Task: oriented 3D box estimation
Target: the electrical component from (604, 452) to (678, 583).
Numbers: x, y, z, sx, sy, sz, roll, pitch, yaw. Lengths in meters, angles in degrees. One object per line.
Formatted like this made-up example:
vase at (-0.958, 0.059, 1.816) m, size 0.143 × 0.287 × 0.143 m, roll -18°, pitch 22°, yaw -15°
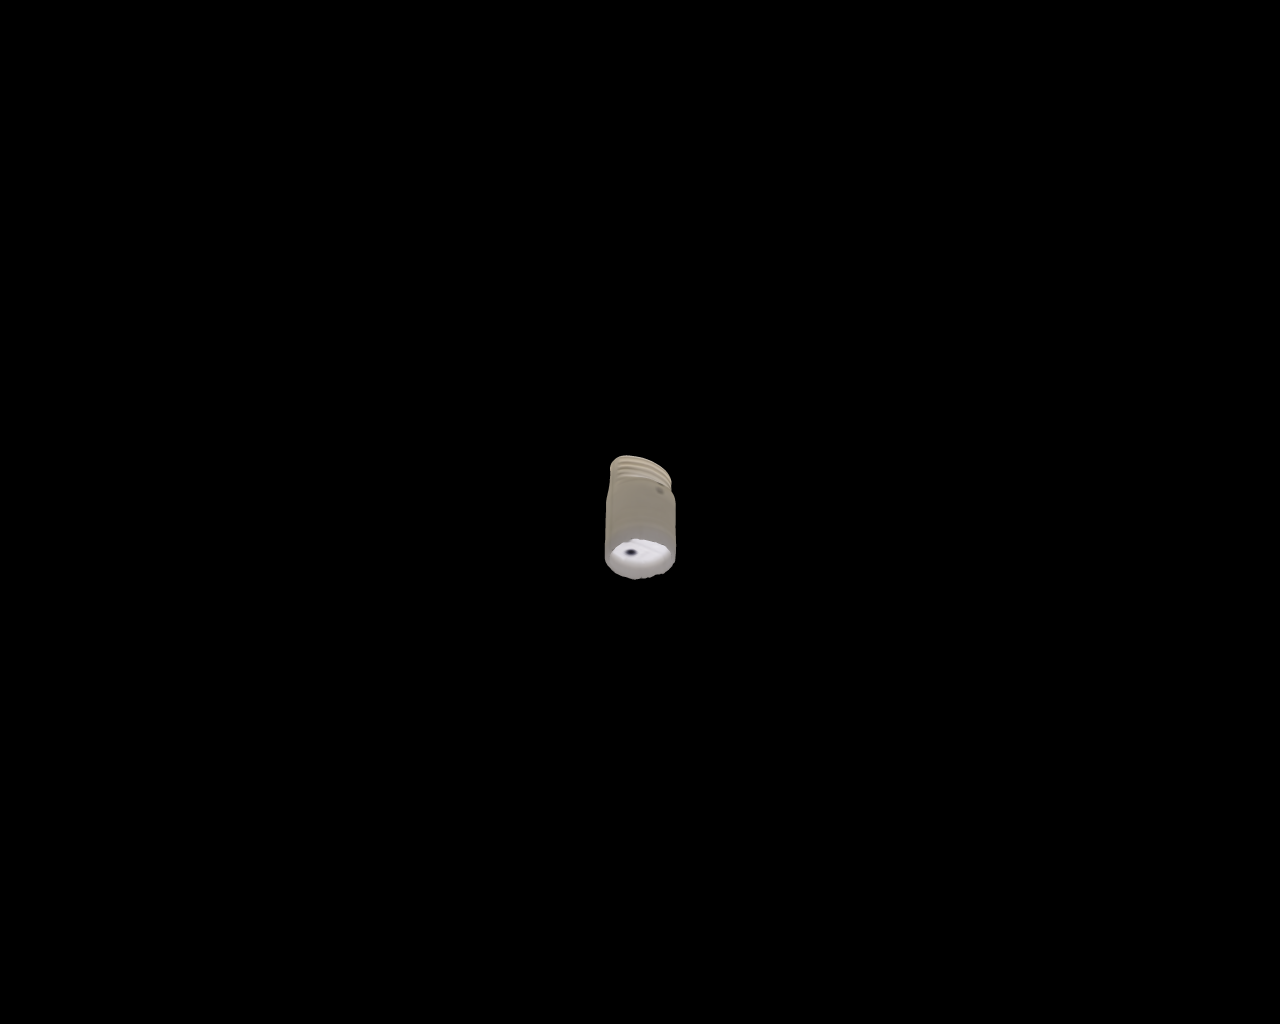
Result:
electrical component at (0.001, -0.003, 0.650) m, size 0.043 × 0.081 × 0.043 m, roll 0°, pitch -38°, yaw 0°
